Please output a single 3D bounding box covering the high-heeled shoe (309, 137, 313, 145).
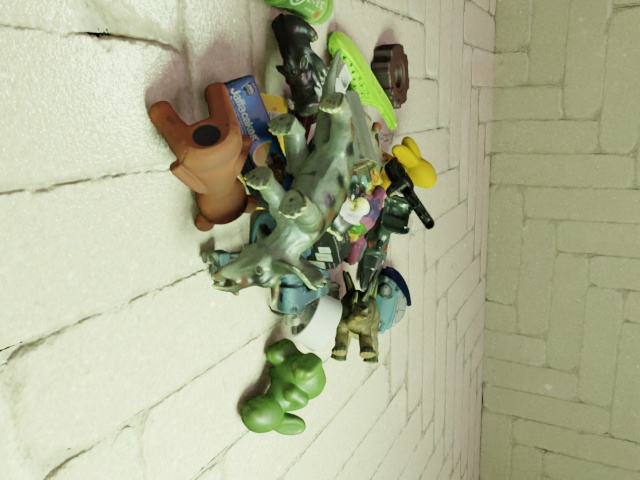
[{"bbox_3d":[0.021,-0.170,1.054,0.248,0.086,0.145,102,3,-56],"label":"high-heeled shoe"}]

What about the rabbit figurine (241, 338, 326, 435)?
[{"bbox_3d":[-0.080,0.295,1.012,0.170,0.121,0.158,-39,137,-31],"label":"rabbit figurine"}]

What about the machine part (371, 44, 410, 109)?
[{"bbox_3d":[0.192,-0.436,1.435,0.179,0.056,0.179,-13,105,-62],"label":"machine part"}]

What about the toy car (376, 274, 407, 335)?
[{"bbox_3d":[0.176,0.174,1.415,0.109,0.103,0.161,161,-61,-71],"label":"toy car"}]

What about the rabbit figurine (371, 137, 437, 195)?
[{"bbox_3d":[0.223,-0.186,1.412,0.122,0.173,0.162,-41,134,-48],"label":"rabbit figurine"}]

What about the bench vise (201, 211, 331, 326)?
[{"bbox_3d":[-0.093,0.046,0.918,0.240,0.129,0.223,-3,107,-42],"label":"bench vise"}]

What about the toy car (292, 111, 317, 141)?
[{"bbox_3d":[-0.044,-0.200,1.026,0.089,0.053,0.202,62,39,-70],"label":"toy car"}]

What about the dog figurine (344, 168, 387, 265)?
[{"bbox_3d":[0.068,-0.053,1.212,0.191,0.109,0.219,56,49,-51],"label":"dog figurine"}]

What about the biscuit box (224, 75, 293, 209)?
[{"bbox_3d":[-0.104,-0.151,0.844,0.059,0.063,0.202,-32,112,-24],"label":"biscuit box"}]

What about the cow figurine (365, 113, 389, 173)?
[{"bbox_3d":[0.100,-0.222,1.270,0.194,0.086,0.127,70,34,-46],"label":"cow figurine"}]

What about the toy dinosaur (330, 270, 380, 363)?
[{"bbox_3d":[0.088,0.170,1.186,0.471,0.105,0.198,85,14,-75],"label":"toy dinosaur"}]

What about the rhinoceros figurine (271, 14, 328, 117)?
[{"bbox_3d":[-0.033,-0.308,0.949,0.112,0.073,0.190,22,54,-72],"label":"rhinoceros figurine"}]

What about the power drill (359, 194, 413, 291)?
[{"bbox_3d":[0.161,-0.002,1.346,0.207,0.086,0.232,104,2,-61],"label":"power drill"}]

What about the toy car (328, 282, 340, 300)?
[{"bbox_3d":[-0.005,0.130,1.151,0.201,0.056,0.073,0,94,-62],"label":"toy car"}]

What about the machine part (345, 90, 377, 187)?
[{"bbox_3d":[0.066,-0.227,1.144,0.079,0.079,0.243,17,55,-62],"label":"machine part"}]

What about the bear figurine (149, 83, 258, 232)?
[{"bbox_3d":[-0.158,-0.109,0.787,0.132,0.120,0.195,60,-14,21],"label":"bear figurine"}]

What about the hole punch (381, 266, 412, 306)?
[{"bbox_3d":[0.208,0.135,1.528,0.142,0.092,0.115,21,72,-58],"label":"hole punch"}]

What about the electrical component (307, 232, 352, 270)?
[{"bbox_3d":[-0.002,-0.003,1.073,0.058,0.115,0.134,-47,134,-44],"label":"electrical component"}]

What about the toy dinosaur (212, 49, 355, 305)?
[{"bbox_3d":[-0.010,-0.083,0.810,0.405,0.131,0.192,-62,153,-25],"label":"toy dinosaur"}]

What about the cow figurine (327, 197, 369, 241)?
[{"bbox_3d":[0.007,-0.082,0.954,0.167,0.068,0.098,51,63,-22],"label":"cow figurine"}]
